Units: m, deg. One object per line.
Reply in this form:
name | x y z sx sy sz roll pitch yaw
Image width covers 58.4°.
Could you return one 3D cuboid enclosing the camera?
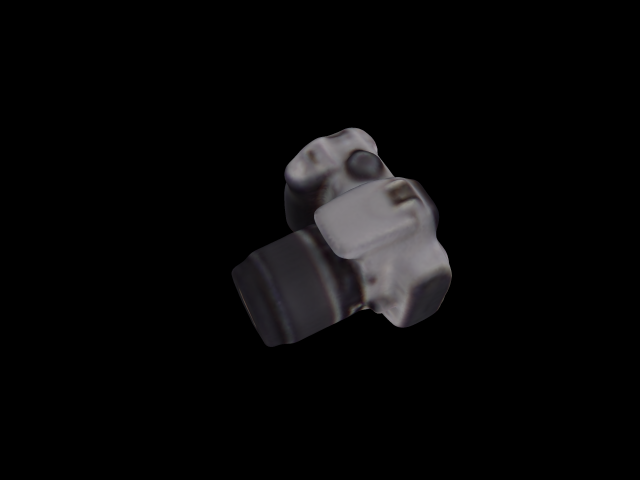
camera | 0.004 0.001 0.400 0.137 0.101 0.143 -25 63 -14
